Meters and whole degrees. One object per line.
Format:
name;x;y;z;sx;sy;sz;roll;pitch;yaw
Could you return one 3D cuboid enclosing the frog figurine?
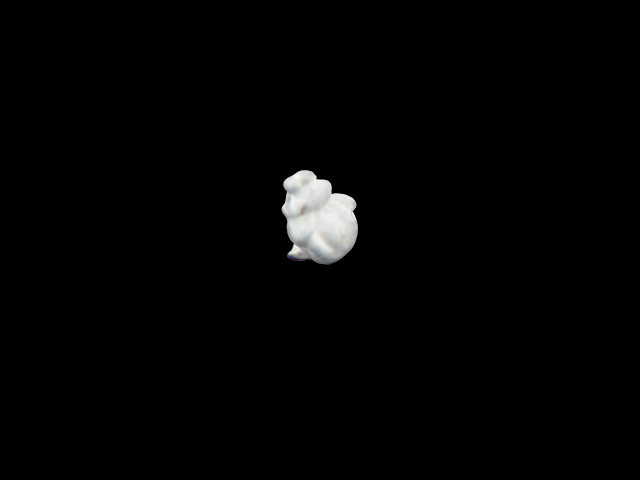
frog figurine;0.003;-0.043;0.850;0.139;0.155;0.124;-26;46;-27
